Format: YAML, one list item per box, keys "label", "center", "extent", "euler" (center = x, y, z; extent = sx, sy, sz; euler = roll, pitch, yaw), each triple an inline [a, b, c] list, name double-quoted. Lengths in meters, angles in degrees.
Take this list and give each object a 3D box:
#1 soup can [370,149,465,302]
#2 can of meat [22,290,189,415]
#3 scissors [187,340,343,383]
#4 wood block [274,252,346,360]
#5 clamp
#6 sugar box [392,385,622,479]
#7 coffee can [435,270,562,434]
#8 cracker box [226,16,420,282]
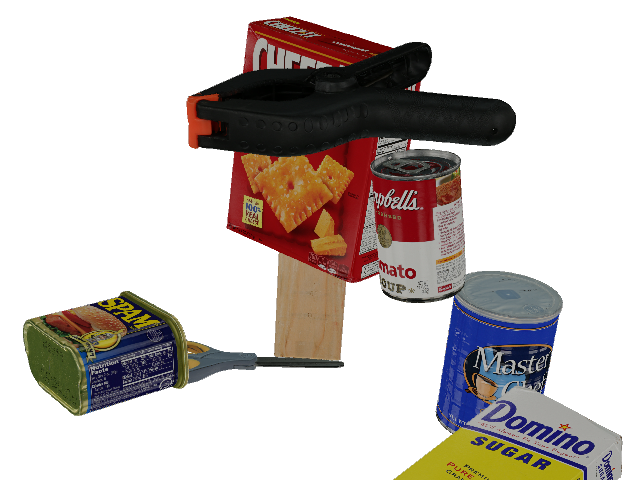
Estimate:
- label: "soup can"
  center: [0.075, -0.012, 0.815]
  extent: [0.068, 0.102, 0.068]
  euler: [-5, 21, 2]
- label: "can of meat"
  center: [-0.158, 0.081, 0.778]
  extent: [0.083, 0.057, 0.102]
  euler: [-14, 22, -35]
- label: "scissors"
  center: [-0.084, 0.123, 1.033]
  extent: [0.202, 0.016, 0.096]
  euler: [7, 17, 10]
- label: "wood block"
  center: [-0.011, 0.042, 1.388]
  extent: [0.090, 0.206, 0.091]
  euler: [3, 23, -1]
- label: "clamp"
  center: [0.010, -0.080, 0.593]
  extent: [0.171, 0.039, 0.120]
  euler: [-3, 23, -10]
- label: "sugar box"
  center: [0.112, 0.170, 0.715]
  extent: [0.176, 0.048, 0.093]
  euler: [-33, 39, -30]
- label: "coffee can"
  center: [0.172, 0.114, 1.038]
  extent: [0.103, 0.140, 0.103]
  euler: [5, 23, -2]
- label: "cracker box"
  center: [-0.002, -0.087, 1.012]
  extent: [0.164, 0.214, 0.071]
  euler: [24, 29, 32]
